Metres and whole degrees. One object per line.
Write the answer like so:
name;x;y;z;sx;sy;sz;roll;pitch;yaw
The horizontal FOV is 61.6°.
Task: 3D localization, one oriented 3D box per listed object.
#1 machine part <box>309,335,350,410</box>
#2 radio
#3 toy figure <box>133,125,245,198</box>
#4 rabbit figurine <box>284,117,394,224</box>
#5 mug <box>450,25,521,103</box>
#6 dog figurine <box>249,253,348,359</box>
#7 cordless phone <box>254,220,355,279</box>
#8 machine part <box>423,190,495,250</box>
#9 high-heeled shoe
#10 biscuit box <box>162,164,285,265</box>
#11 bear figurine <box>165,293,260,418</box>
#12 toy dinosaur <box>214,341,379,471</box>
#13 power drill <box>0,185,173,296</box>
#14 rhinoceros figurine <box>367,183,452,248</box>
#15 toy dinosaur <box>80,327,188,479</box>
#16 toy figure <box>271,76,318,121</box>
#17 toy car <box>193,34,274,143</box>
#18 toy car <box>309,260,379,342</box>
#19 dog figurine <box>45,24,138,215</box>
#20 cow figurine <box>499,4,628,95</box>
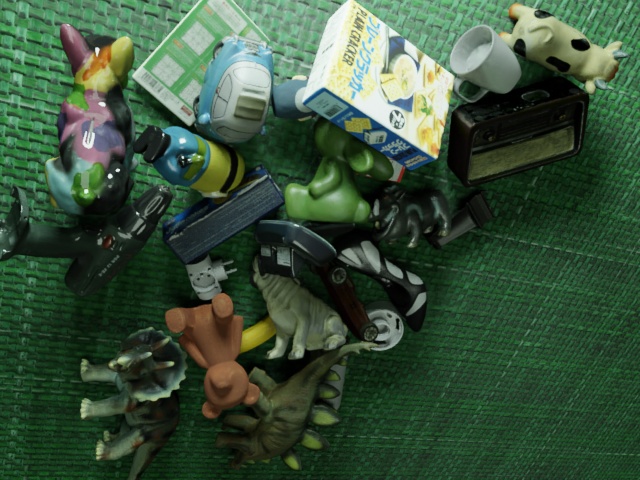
machine part;0.014;0.267;1.093;0.079;0.079;0.243;-2;118;-15
radio;0.339;-0.187;0.926;0.230;0.073;0.130;-18;133;-7
toy figure;-0.182;-0.115;0.790;0.089;0.082;0.180;-32;154;16
rabbit figurine;0.026;-0.113;0.849;0.121;0.159;0.170;-4;98;-54
mug;0.270;-0.271;0.868;0.107;0.081;0.109;19;106;-34
dog figurine;-0.033;0.106;0.971;0.172;0.121;0.190;-4;83;-49
cordless phone;-0.002;-0.003;0.886;0.184;0.147;0.088;-13;99;-31
machine part;0.265;-0.031;1.023;0.139;0.039;0.084;-34;127;2
high-heeled shoe;0.113;0.091;1.008;0.145;0.086;0.248;-25;106;-22
biscuit box;-0.160;-0.042;0.884;0.203;0.059;0.062;-31;123;2
bear figurine;-0.182;0.205;0.934;0.120;0.132;0.196;-15;76;-4
toy dinosaur;-0.064;0.331;1.049;0.198;0.105;0.471;28;121;-9
power drill;-0.361;-0.018;0.809;0.232;0.086;0.207;-50;148;20
rhinoceros figurine;0.147;-0.045;0.942;0.190;0.073;0.112;-9;103;-24
toy dinosaur;-0.329;0.318;1.008;0.192;0.131;0.404;-9;126;-10
toy figure;0.001;-0.222;0.833;0.154;0.058;0.064;-12;141;-11
toy car;-0.112;-0.202;0.773;0.109;0.103;0.161;6;125;-32
toy car;0.047;0.104;0.996;0.053;0.089;0.202;-34;113;-14
dog figurine;-0.301;-0.165;0.715;0.108;0.192;0.219;8;131;-13
cow figurine;0.395;-0.302;0.859;0.195;0.127;0.085;17;115;-21
